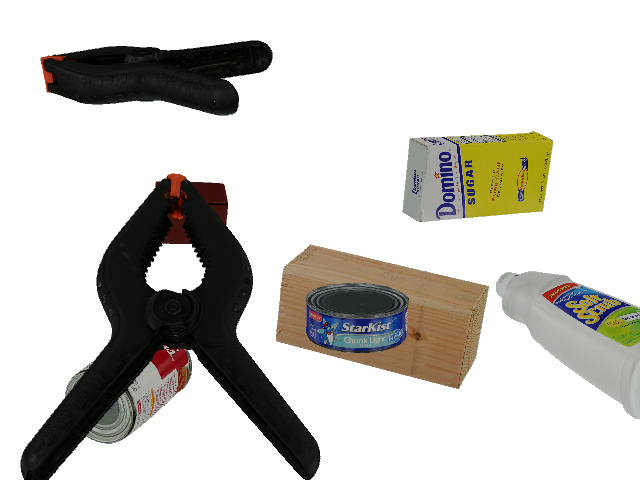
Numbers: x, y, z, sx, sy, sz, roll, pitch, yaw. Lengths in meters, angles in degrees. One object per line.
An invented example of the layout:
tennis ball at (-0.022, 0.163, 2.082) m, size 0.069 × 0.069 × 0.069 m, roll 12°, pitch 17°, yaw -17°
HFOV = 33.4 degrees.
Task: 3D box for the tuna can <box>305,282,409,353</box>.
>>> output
tuna can at (0.030, 0.064, 0.886) m, size 0.086 × 0.034 × 0.086 m, roll 1°, pitch 15°, yaw 0°

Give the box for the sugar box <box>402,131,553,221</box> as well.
sugar box at (0.185, -0.075, 1.252) m, size 0.175 × 0.093 × 0.048 m, roll -7°, pitch 22°, yaw -27°

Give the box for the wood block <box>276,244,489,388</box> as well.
wood block at (0.066, 0.080, 1.154) m, size 0.206 × 0.091 × 0.090 m, roll 13°, pitch 22°, yaw 17°

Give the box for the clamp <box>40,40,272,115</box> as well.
clamp at (-0.120, -0.127, 0.799) m, size 0.172 × 0.039 × 0.120 m, roll 9°, pitch 22°, yaw 17°

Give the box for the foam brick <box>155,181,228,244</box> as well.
foam brick at (-0.142, -0.030, 1.157) m, size 0.078 × 0.051 × 0.053 m, roll 1°, pitch 27°, yaw -9°

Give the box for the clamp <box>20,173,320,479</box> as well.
clamp at (-0.078, 0.053, 0.640) m, size 0.164 × 0.210 × 0.036 m, roll 6°, pitch -33°, yaw -2°

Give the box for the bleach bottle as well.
bleach bottle at (0.253, 0.085, 1.045) m, size 0.102 × 0.068 × 0.251 m, roll -15°, pitch 24°, yaw -25°

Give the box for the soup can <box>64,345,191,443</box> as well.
soup can at (-0.164, 0.122, 0.914) m, size 0.069 × 0.068 × 0.102 m, roll 0°, pitch 16°, yaw 22°
